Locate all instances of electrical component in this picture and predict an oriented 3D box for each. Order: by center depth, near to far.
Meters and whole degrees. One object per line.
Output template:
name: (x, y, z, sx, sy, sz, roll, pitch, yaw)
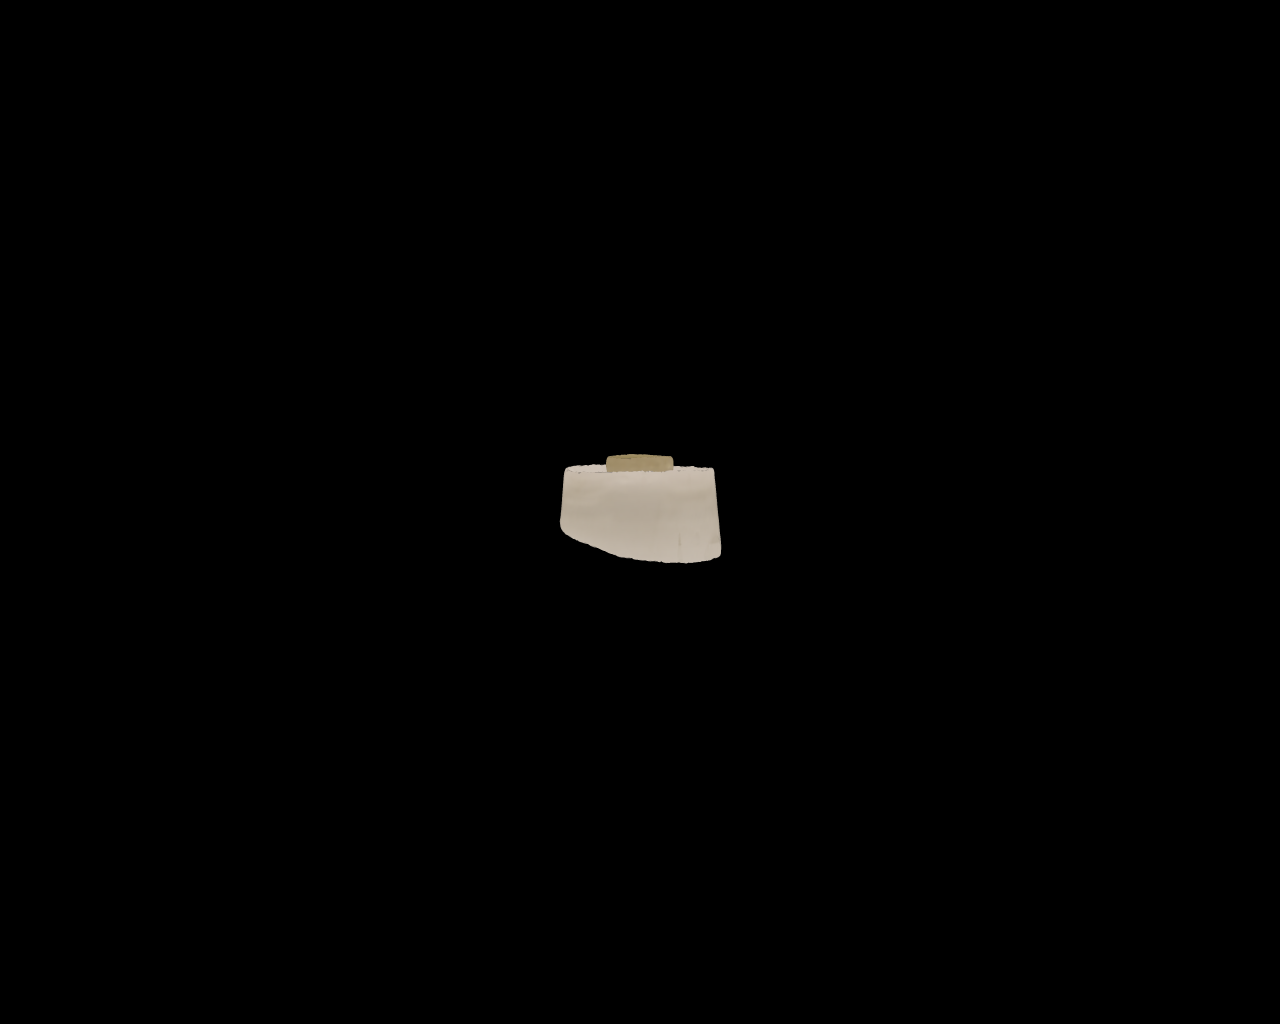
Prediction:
electrical component: (0.001, -0.003, 0.650, 0.099, 0.064, 0.099, 0, 5, 0)
